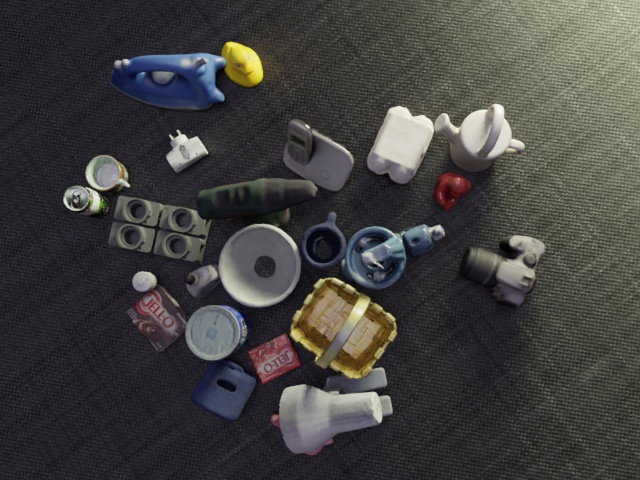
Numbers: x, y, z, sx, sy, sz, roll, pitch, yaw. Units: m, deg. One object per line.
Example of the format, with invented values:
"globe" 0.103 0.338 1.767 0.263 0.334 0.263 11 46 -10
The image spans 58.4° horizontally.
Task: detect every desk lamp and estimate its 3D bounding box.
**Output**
"desk lamp" 0.035 0.313 1.074 0.203 0.213 0.118 -12 84 1

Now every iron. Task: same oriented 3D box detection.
"iron" -0.331 -0.345 1.183 0.258 0.141 0.119 1 85 2

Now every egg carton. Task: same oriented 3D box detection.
"egg carton" 0.167 -0.196 1.188 0.107 0.069 0.150 23 86 4

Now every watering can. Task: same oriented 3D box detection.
"watering can" 0.312 -0.202 1.120 0.173 0.194 0.101 -6 84 2

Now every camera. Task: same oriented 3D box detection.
"camera" 0.359 0.049 1.143 0.136 0.101 0.143 21 86 4

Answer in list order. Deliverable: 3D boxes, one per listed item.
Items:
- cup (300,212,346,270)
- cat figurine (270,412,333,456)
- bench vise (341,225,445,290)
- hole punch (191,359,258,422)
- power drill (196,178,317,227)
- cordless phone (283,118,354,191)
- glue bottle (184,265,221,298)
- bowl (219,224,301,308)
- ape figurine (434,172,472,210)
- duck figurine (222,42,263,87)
"cup" 0.011 0.004 1.162 0.091 0.095 0.118 15 86 4
"cat figurine" -0.039 0.373 1.119 0.127 0.118 0.067 30 87 5
"bench vise" 0.134 0.010 1.095 0.207 0.220 0.121 -40 84 -2
"hole punch" -0.190 0.296 1.145 0.108 0.091 0.101 25 86 4
"power drill" -0.115 -0.073 1.117 0.229 0.208 0.076 -7 84 2
"cordless phone" -0.005 -0.173 1.134 0.147 0.185 0.094 26 86 5
"glue bottle" -0.236 0.079 1.125 0.078 0.173 0.037 -42 84 -2
"bowl" -0.119 0.055 1.173 0.167 0.075 0.167 0 85 2
"ape figurine" 0.272 -0.106 1.164 0.078 0.092 0.076 -11 84 1
"duck figurine" -0.170 -0.381 1.208 0.077 0.086 0.104 -39 84 -1
